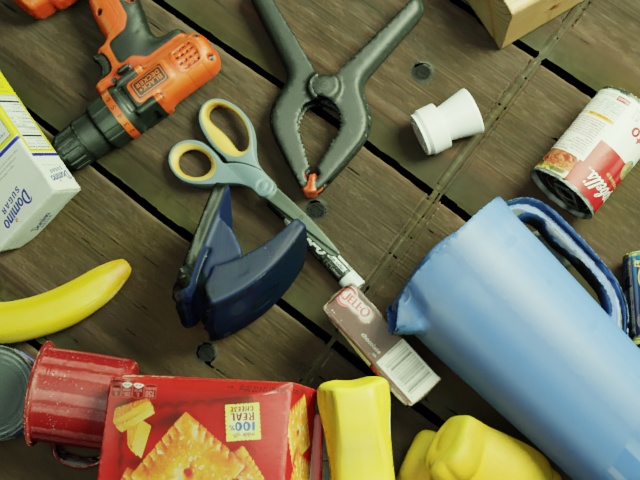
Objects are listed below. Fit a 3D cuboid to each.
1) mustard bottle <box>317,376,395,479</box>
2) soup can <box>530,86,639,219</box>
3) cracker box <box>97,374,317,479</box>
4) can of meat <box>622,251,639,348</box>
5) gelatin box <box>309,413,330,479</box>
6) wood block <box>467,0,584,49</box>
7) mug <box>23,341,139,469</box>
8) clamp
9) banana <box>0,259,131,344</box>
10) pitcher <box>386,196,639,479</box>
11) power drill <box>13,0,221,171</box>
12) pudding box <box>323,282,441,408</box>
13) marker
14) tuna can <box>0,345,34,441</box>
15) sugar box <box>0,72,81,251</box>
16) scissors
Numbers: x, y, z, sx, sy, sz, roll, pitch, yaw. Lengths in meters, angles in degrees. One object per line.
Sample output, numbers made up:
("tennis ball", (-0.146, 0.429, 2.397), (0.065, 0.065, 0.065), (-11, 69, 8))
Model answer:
("mustard bottle", (0.035, 0.206, 0.840), (0.058, 0.096, 0.191), (-6, 86, -2))
("soup can", (0.246, -0.078, 0.953), (0.068, 0.068, 0.102), (40, 84, 10))
("cracker box", (-0.096, 0.217, 0.842), (0.164, 0.072, 0.213), (0, 76, 20))
("can of meat", (0.316, 0.053, 0.930), (0.102, 0.057, 0.084), (0, 76, 3))
("gelatin box", (-0.004, 0.185, 0.907), (0.030, 0.089, 0.073), (0, 79, 12))
("wood block", (0.235, -0.276, 0.980), (0.206, 0.091, 0.090), (-31, 79, -3))
("mug", (-0.207, 0.150, 0.935), (0.081, 0.093, 0.117), (8, 111, 0))
("clamp", (-0.005, -0.146, 0.998), (0.164, 0.036, 0.210), (13, 81, 7))
("banana", (-0.270, 0.059, 0.976), (0.198, 0.037, 0.069), (-5, 79, 3))
("pitcher", (0.187, 0.084, 0.870), (0.243, 0.144, 0.149), (45, 106, 8))
("power drill", (-0.212, -0.179, 1.009), (0.184, 0.057, 0.188), (-35, 81, -1))
("pudding box", (0.053, 0.092, 0.922), (0.039, 0.090, 0.113), (-40, 80, -3))
("marker", (-0.006, 0.001, 0.979), (0.020, 0.020, 0.121), (-42, 80, -5))
("tuna can", (-0.291, 0.139, 0.963), (0.086, 0.034, 0.086), (-1, 79, 4))
("sugar box", (-0.306, -0.086, 0.988), (0.093, 0.048, 0.176), (-40, 81, 23))
("scissors", (-0.070, -0.042, 0.977), (0.096, 0.016, 0.202), (-32, 68, 4))
